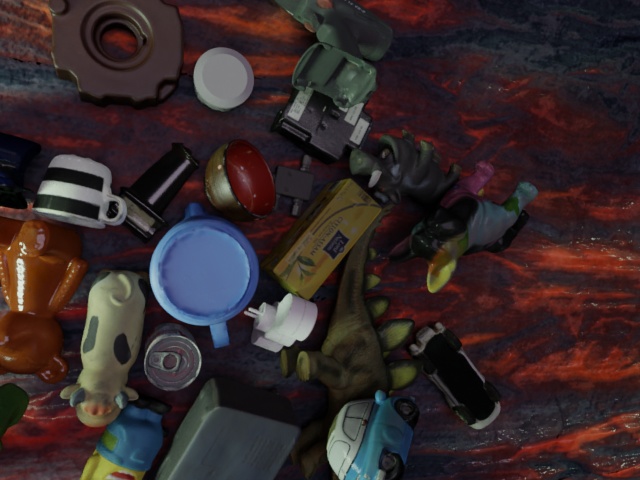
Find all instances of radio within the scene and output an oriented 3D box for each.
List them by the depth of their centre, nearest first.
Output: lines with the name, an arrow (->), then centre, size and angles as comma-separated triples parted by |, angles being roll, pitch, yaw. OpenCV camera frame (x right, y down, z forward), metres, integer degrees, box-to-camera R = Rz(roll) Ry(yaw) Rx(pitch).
radio -> -0.136, 0.299, 0.699 | 0.131, 0.073, 0.229 | 28, 96, -23

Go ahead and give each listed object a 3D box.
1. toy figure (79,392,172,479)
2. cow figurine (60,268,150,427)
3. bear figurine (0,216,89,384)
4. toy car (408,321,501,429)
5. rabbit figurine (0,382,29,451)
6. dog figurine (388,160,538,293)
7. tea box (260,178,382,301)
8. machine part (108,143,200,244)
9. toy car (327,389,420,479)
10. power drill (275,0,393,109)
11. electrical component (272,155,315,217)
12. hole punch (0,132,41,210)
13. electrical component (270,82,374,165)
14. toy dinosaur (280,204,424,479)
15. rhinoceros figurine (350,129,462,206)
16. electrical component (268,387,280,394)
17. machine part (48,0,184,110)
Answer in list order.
toy figure -> -0.260, 0.289, 0.699 | 0.082, 0.089, 0.180 | 25, 75, -6
cow figurine -> -0.260, 0.133, 0.669 | 0.085, 0.127, 0.194 | 10, 86, -15
bear figurine -> -0.358, 0.073, 0.640 | 0.120, 0.132, 0.195 | 11, 83, 10
toy car -> 0.219, 0.219, 0.867 | 0.073, 0.056, 0.201 | -40, 101, -7
rabbit figurine -> -0.435, 0.252, 0.612 | 0.121, 0.159, 0.170 | 33, 105, -30
dog figurine -> 0.201, -0.005, 0.787 | 0.219, 0.191, 0.109 | -40, 63, -19
tea box -> -0.002, -0.002, 0.766 | 0.068, 0.098, 0.169 | 41, 80, -14
machine part -> -0.219, -0.068, 0.726 | 0.084, 0.039, 0.139 | 37, 82, -7
toy car -> 0.060, 0.262, 0.689 | 0.103, 0.162, 0.109 | 21, 120, 13
power drill -> -0.001, -0.283, 0.732 | 0.232, 0.086, 0.207 | 18, 41, -25
electrical component -> -0.043, -0.083, 0.790 | 0.063, 0.021, 0.094 | 14, 87, -18
hole punch -> -0.398, -0.095, 0.629 | 0.142, 0.116, 0.092 | 15, 78, -18
electrical component -> 0.010, -0.178, 0.787 | 0.134, 0.058, 0.115 | 29, 84, -17
toy dinosaur -> 0.046, 0.183, 0.788 | 0.198, 0.105, 0.470 | -4, 102, -26
rhinoceros figurine -> 0.125, -0.103, 0.803 | 0.190, 0.073, 0.112 | 15, 112, -39
electrical component -> -0.104, 0.258, 0.766 | 0.102, 0.045, 0.078 | -4, 94, -18
machine part -> -0.260, -0.257, 0.697 | 0.179, 0.056, 0.179 | -1, 93, -19
